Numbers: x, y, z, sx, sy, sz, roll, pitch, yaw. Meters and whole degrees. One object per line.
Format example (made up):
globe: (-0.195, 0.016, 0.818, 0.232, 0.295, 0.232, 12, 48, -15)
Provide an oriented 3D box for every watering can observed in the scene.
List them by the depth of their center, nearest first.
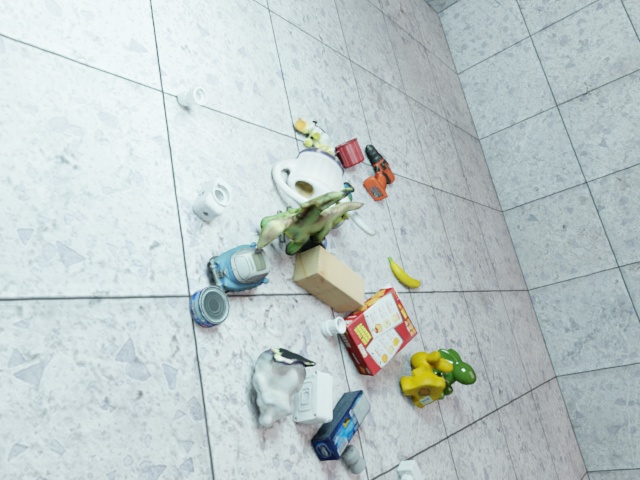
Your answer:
watering can: (0.023, -0.150, 1.522, 0.346, 0.102, 0.230, 28, 44, -11)

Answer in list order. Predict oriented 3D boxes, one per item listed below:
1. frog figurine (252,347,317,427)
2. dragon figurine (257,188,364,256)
frog figurine: (-0.097, 0.328, 1.152, 0.136, 0.123, 0.159, 22, 90, -57)
dragon figurine: (0.004, -0.064, 1.272, 0.415, 0.240, 0.122, -26, 88, -31)
